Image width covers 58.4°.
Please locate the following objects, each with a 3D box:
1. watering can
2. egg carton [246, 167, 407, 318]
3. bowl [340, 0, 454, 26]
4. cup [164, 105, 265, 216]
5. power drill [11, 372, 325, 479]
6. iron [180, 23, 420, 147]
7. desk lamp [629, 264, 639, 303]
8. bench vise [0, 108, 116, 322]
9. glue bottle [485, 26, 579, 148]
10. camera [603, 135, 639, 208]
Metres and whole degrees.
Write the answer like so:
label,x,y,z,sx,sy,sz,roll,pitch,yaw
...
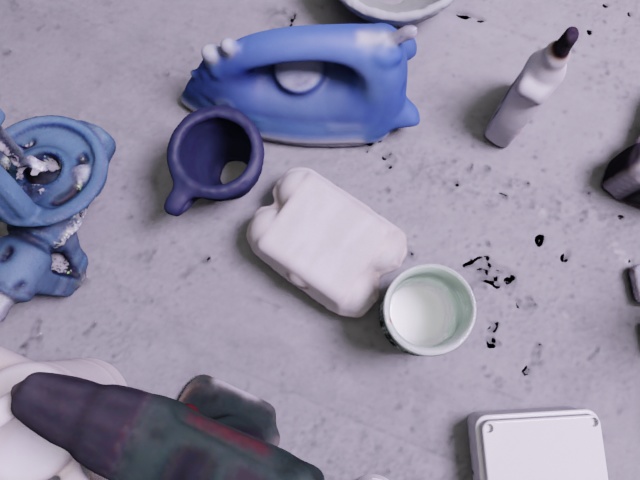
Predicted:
label,x,y,z,sx,sy,sz,roll,pitch,yaw
watering can,-0.251,0.151,0.490,0.172,0.194,0.101,25,82,6
egg carton,0.005,0.002,0.570,0.150,0.069,0.107,34,83,7
bowl,0.082,-0.296,0.616,0.167,0.075,0.167,0,80,2
cup,-0.103,-0.064,0.572,0.091,0.095,0.118,36,83,8
power drill,-0.106,0.164,0.475,0.229,0.208,0.076,22,82,6
iron,-0.027,-0.167,0.564,0.258,0.141,0.119,-2,80,2
desk lamp,0.413,0.047,0.474,0.203,0.213,0.118,-9,80,1
bench vise,-0.259,-0.033,0.509,0.121,0.220,0.207,-2,80,2
glue bottle,0.202,-0.148,0.536,0.037,0.173,0.078,31,83,7
camera,0.377,-0.092,0.556,0.143,0.101,0.137,21,82,6
